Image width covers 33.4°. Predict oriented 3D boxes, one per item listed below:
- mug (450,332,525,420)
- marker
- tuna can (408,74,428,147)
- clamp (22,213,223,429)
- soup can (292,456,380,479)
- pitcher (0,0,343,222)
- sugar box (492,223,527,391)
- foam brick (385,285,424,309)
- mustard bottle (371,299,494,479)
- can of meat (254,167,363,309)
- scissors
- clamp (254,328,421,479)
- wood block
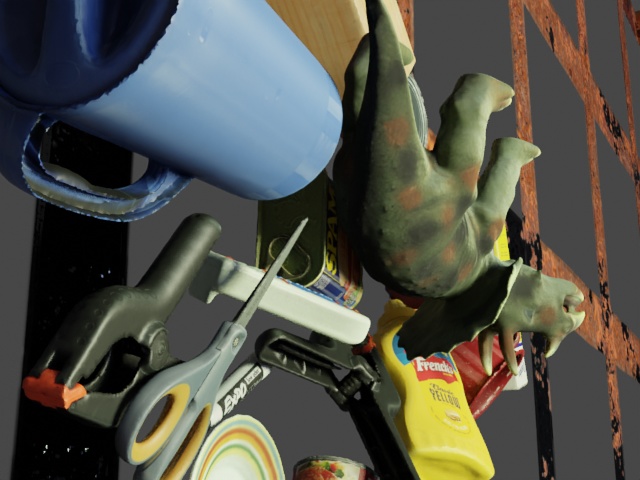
[{"bbox_3d":[0.143,0.110,1.024,0.117,0.081,0.093,-41,157,-26],"label":"mug"},{"bbox_3d":[-0.064,0.106,0.710,0.121,0.020,0.020,-39,118,-61],"label":"marker"},{"bbox_3d":[0.077,-0.123,1.065,0.086,0.034,0.086,32,54,-58],"label":"tuna can"},{"bbox_3d":[-0.103,0.067,0.618,0.171,0.039,0.120,-39,126,-53],"label":"clamp"},{"bbox_3d":[0.005,0.216,0.764,0.068,0.069,0.102,55,36,-43],"label":"soup can"},{"bbox_3d":[-0.084,-0.093,0.629,0.242,0.149,0.145,29,41,-63],"label":"pitcher"},{"bbox_3d":[0.153,0.067,1.094,0.048,0.093,0.176,-9,91,-65],"label":"sugar box"},{"bbox_3d":[0.099,0.023,1.040,0.051,0.053,0.078,50,40,-50],"label":"foam brick"},{"bbox_3d":[0.085,0.126,0.932,0.096,0.058,0.191,22,34,-30],"label":"mustard bottle"},{"bbox_3d":[-0.005,0.001,0.826,0.083,0.058,0.102,39,49,-59],"label":"can of meat"},{"bbox_3d":[-0.064,0.060,0.629,0.201,0.016,0.096,-65,157,-11],"label":"scissors"},{"bbox_3d":[0.018,0.104,0.814,0.164,0.036,0.210,48,12,-10],"label":"clamp"},{"bbox_3d":[-0.003,-0.211,0.859,0.206,0.091,0.090,68,28,-26],"label":"wood block"}]
